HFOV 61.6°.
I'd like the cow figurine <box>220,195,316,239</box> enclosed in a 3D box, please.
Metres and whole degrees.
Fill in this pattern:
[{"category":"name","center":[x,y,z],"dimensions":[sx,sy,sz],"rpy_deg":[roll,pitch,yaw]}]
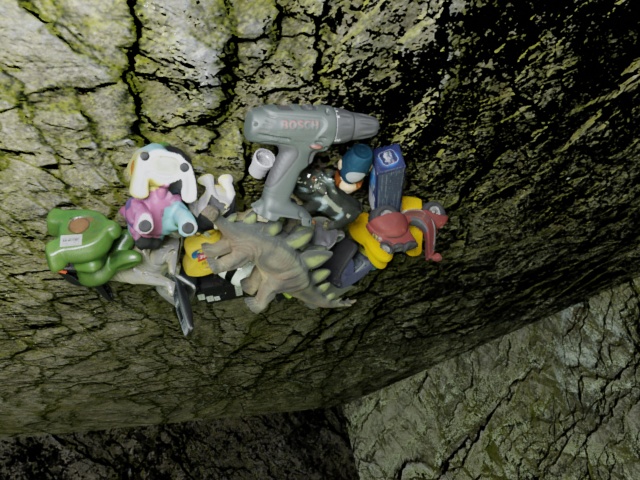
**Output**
[{"category":"cow figurine","center":[-0.123,-0.035,1.106],"dimensions":[0.195,0.085,0.127],"rpy_deg":[-32,113,8]}]

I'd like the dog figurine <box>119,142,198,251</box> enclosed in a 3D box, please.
[{"category":"dog figurine","center":[-0.298,-0.072,0.954],"dimensions":[0.108,0.191,0.219],"rpy_deg":[-3,-174,-28]}]

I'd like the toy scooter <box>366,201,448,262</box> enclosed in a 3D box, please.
[{"category":"toy scooter","center":[0.193,-0.011,1.139],"dimensions":[0.184,0.135,0.075],"rpy_deg":[-7,155,-11]}]

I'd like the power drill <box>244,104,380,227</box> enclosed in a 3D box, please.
[{"category":"power drill","center":[-0.023,-0.128,0.915],"dimensions":[0.232,0.086,0.207],"rpy_deg":[6,120,-23]}]

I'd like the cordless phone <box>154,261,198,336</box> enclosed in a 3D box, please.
[{"category":"cordless phone","center":[-0.330,0.150,1.274],"dimensions":[0.089,0.184,0.146],"rpy_deg":[-5,152,-29]}]

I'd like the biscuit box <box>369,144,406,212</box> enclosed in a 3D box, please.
[{"category":"biscuit box","center":[0.138,-0.116,1.124],"dimensions":[0.063,0.059,0.202],"rpy_deg":[-13,155,-2]}]

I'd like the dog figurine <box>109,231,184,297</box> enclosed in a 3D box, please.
[{"category":"dog figurine","center":[-0.388,0.027,1.117],"dimensions":[0.191,0.121,0.172],"rpy_deg":[10,115,-10]}]

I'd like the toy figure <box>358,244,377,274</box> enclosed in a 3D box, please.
[{"category":"toy figure","center":[0.133,0.026,1.384],"dimensions":[0.089,0.082,0.180],"rpy_deg":[-6,155,-22]}]

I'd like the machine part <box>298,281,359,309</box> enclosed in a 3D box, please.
[{"category":"machine part","center":[0.028,0.133,1.544],"dimensions":[0.243,0.079,0.079],"rpy_deg":[-33,149,32]}]

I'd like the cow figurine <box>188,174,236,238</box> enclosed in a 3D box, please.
[{"category":"cow figurine","center":[-0.220,-0.048,1.035],"dimensions":[0.068,0.098,0.167],"rpy_deg":[0,151,-40]}]

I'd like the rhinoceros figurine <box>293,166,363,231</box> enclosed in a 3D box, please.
[{"category":"rhinoceros figurine","center":[-0.001,-0.091,1.037],"dimensions":[0.190,0.073,0.112],"rpy_deg":[36,154,-26]}]

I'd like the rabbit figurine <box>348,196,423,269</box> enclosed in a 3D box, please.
[{"category":"rabbit figurine","center":[0.149,-0.016,1.257],"dimensions":[0.173,0.162,0.122],"rpy_deg":[6,165,-2]}]

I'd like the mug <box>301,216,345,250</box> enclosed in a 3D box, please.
[{"category":"mug","center":[-0.003,-0.004,1.266],"dimensions":[0.109,0.081,0.107],"rpy_deg":[-10,166,-23]}]

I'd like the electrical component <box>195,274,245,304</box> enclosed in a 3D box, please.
[{"category":"electrical component","center":[-0.262,0.114,1.382],"dimensions":[0.134,0.058,0.114],"rpy_deg":[-9,152,-11]}]

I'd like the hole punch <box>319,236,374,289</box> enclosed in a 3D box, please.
[{"category":"hole punch","center":[0.057,0.057,1.313],"dimensions":[0.092,0.142,0.115],"rpy_deg":[34,93,-40]}]

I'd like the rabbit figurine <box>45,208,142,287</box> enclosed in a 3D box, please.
[{"category":"rabbit figurine","center":[-0.430,0.020,1.031],"dimensions":[0.159,0.121,0.170],"rpy_deg":[-14,147,-18]}]

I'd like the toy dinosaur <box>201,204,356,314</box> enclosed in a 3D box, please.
[{"category":"toy dinosaur","center":[-0.075,0.052,1.062],"dimensions":[0.198,0.105,0.470],"rpy_deg":[-35,139,5]}]

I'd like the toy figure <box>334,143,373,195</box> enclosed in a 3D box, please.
[{"category":"toy figure","center":[0.058,-0.130,1.063],"dimensions":[0.064,0.058,0.154],"rpy_deg":[29,149,1]}]

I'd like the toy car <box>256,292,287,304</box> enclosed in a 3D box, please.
[{"category":"toy car","center":[-0.130,0.125,1.474],"dimensions":[0.073,0.056,0.201],"rpy_deg":[-30,152,16]}]
